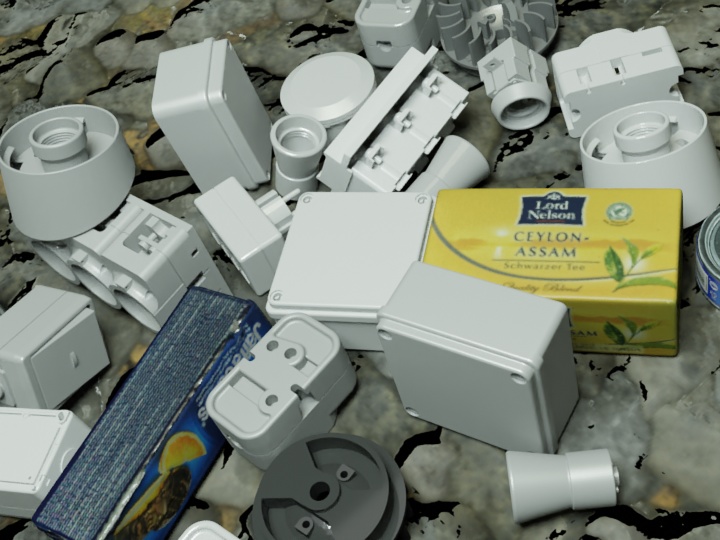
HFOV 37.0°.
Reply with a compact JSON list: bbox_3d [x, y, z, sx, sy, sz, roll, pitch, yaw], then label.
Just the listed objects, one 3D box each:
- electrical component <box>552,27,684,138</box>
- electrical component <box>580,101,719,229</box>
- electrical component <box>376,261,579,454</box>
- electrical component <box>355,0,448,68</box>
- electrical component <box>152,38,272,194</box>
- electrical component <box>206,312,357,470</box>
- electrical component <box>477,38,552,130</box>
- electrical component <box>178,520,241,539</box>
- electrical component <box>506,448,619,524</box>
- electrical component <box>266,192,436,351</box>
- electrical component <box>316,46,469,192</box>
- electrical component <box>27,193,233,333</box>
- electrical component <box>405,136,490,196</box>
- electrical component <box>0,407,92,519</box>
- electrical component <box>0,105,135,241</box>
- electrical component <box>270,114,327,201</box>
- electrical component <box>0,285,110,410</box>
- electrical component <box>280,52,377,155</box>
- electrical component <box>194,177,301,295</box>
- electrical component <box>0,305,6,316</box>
[{"bbox_3d":[0.199,-0.149,0.838,0.089,0.050,0.055,-13,51,8],"label":"electrical component"},{"bbox_3d":[0.210,-0.078,0.781,0.099,0.064,0.099,-15,31,9],"label":"electrical component"},{"bbox_3d":[0.076,0.058,0.680,0.109,0.108,0.056,17,58,28],"label":"electrical component"},{"bbox_3d":[0.038,-0.223,0.941,0.054,0.059,0.095,8,56,23],"label":"electrical component"},{"bbox_3d":[-0.117,-0.123,0.878,0.057,0.113,0.078,-11,51,13],"label":"electrical component"},{"bbox_3d":[-0.050,0.085,0.730,0.054,0.059,0.095,30,67,33],"label":"electrical component"},{"bbox_3d":[0.126,-0.146,0.857,0.048,0.066,0.055,-34,50,37],"label":"electrical component"},{"bbox_3d":[-0.070,0.201,0.647,0.095,0.059,0.053,25,64,32],"label":"electrical component"},{"bbox_3d":[0.124,0.129,0.654,0.065,0.044,0.044,-7,52,7],"label":"electrical component"},{"bbox_3d":[0.000,0.000,0.782,0.109,0.056,0.108,2,54,19],"label":"electrical component"},{"bbox_3d":[0.029,-0.107,0.846,0.063,0.078,0.121,36,67,4],"label":"electrical component"},{"bbox_3d":[-0.184,-0.011,0.827,0.150,0.089,0.061,26,65,32],"label":"electrical component"},{"bbox_3d":[0.063,-0.065,0.824,0.044,0.044,0.065,32,73,34],"label":"electrical component"},{"bbox_3d":[-0.233,0.137,0.752,0.096,0.061,0.061,-1,53,27],"label":"electrical component"},{"bbox_3d":[-0.220,-0.077,0.803,0.099,0.064,0.099,-4,41,3],"label":"electrical component"},{"bbox_3d":[-0.050,-0.087,0.859,0.044,0.065,0.044,3,55,-4],"label":"electrical component"},{"bbox_3d":[-0.235,0.065,0.787,0.061,0.061,0.096,11,38,25],"label":"electrical component"},{"bbox_3d":[-0.022,-0.139,0.901,0.080,0.051,0.080,-9,51,11],"label":"electrical component"},{"bbox_3d":[-0.073,-0.037,0.840,0.076,0.047,0.083,-34,51,-9],"label":"electrical component"},{"bbox_3d":[-0.322,0.053,0.811,0.109,0.108,0.056,-38,49,-13],"label":"electrical component"}]
